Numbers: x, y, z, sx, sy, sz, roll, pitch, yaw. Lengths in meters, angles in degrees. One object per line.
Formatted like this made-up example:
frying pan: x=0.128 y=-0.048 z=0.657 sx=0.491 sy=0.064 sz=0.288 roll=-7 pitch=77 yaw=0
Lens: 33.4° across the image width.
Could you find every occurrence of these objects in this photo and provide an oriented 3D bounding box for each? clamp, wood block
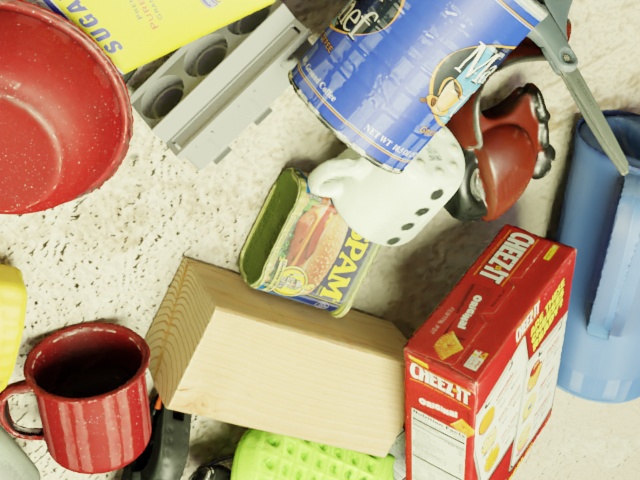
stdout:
clamp: x=-0.147 y=0.201 z=0.871 sx=0.039 sy=0.120 sz=0.171 roll=20 pitch=85 yaw=-35
wood block: x=-0.026 y=0.097 z=0.861 sx=0.205 sy=0.090 sz=0.091 roll=19 pitch=107 yaw=-30

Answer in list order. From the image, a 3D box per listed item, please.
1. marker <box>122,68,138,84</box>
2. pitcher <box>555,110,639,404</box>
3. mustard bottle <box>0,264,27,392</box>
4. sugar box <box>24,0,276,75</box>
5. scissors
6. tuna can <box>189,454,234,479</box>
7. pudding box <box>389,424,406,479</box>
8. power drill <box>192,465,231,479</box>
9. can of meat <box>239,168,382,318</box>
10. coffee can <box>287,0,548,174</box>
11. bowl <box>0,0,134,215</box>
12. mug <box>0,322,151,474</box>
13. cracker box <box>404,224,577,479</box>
marker: x=-0.166 y=-0.081 z=0.747 sx=0.020 sy=0.020 sz=0.121 roll=31 pitch=100 yaw=-33
pitcher: x=0.259 y=0.023 z=0.921 sx=0.149 sy=0.145 sz=0.243 roll=-6 pitch=121 yaw=-23
mustard bottle: x=-0.306 y=0.056 z=0.733 sx=0.191 sy=0.058 sz=0.096 roll=7 pitch=119 yaw=-27
sugar box: x=-0.128 y=-0.160 z=0.686 sx=0.176 sy=0.048 sz=0.093 roll=-26 pitch=124 yaw=4
scissors: x=0.190 y=-0.149 z=0.802 sx=0.096 sy=0.016 sz=0.202 roll=-38 pitch=86 yaw=-27
tuna can: x=-0.078 y=0.234 z=0.943 sx=0.086 sy=0.034 sz=0.086 roll=-11 pitch=120 yaw=-19
pudding box: x=0.067 y=0.170 z=0.972 sx=0.113 sy=0.039 sz=0.090 roll=-41 pitch=126 yaw=3
power drill: x=-0.093 y=0.297 z=0.897 sx=0.187 sy=0.057 sz=0.184 roll=-46 pitch=123 yaw=-8
can of meat: x=-0.005 y=0.001 z=0.840 sx=0.083 sy=0.057 sz=0.102 roll=19 pitch=106 yaw=-28
coffee can: x=0.062 y=-0.128 z=0.693 sx=0.102 sy=0.103 sz=0.140 roll=30 pitch=112 yaw=-33
bowl: x=-0.203 y=-0.070 z=0.676 sx=0.162 sy=0.055 sz=0.162 roll=2 pitch=129 yaw=2
mug: x=-0.183 y=0.124 z=0.807 sx=0.117 sy=0.093 sz=0.081 roll=-9 pitch=124 yaw=-13
cracker box: x=0.135 y=0.119 z=0.872 sx=0.164 sy=0.072 sz=0.214 roll=-46 pitch=146 yaw=-35
